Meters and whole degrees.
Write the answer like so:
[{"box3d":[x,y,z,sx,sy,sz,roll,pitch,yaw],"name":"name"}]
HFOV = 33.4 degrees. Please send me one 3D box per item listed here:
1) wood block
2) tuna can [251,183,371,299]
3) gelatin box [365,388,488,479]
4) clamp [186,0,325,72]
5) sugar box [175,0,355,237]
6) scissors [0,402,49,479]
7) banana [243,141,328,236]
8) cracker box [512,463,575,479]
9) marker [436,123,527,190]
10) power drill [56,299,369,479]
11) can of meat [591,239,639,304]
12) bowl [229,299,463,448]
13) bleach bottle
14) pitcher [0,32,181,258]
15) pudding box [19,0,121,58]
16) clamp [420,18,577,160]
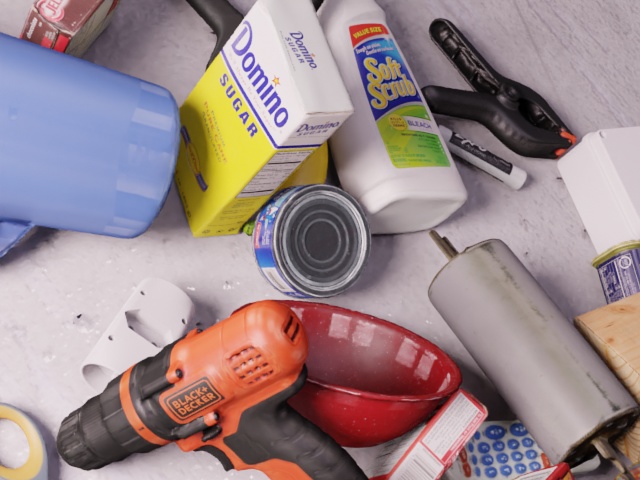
[{"box3d":[0.312,0.085,0.845,0.205,0.091,0.090,-18,36,-16],"name":"wood block"},{"box3d":[-0.005,0.001,0.789,0.086,0.034,0.086,1,88,-30],"name":"tuna can"},{"box3d":[0.068,0.145,0.729,0.030,0.073,0.089,44,67,-1],"name":"gelatin box"},{"box3d":[-0.035,-0.162,0.840,0.164,0.036,0.210,-13,65,3],"name":"clamp"},{"box3d":[-0.050,-0.081,0.740,0.048,0.176,0.093,-8,68,-33],"name":"sugar box"},{"box3d":[-0.153,0.170,0.642,0.201,0.016,0.096,31,52,-11],"name":"scissors"},{"box3d":[-0.028,-0.092,0.848,0.069,0.037,0.198,10,59,-25],"name":"banana"},{"box3d":[0.150,0.271,0.668,0.163,0.072,0.214,-18,82,-60],"name":"cracker box"},{"box3d":[0.127,-0.080,0.939,0.121,0.020,0.020,28,53,-13],"name":"marker"},{"box3d":[-0.047,0.141,0.646,0.187,0.185,0.057,51,28,-17],"name":"power drill"},{"box3d":[0.298,0.050,0.937,0.101,0.058,0.084,2,64,-28],"name":"can of meat"},{"box3d":[0.012,0.095,0.722,0.162,0.055,0.162,13,14,-3],"name":"bowl"},{"box3d":[0.033,-0.129,0.887,0.102,0.068,0.251,-2,62,-39],"name":"bleach bottle"},{"box3d":[-0.220,-0.064,0.679,0.242,0.149,0.145,13,42,-27],"name":"pitcher"},{"box3d":[-0.178,-0.164,0.772,0.039,0.090,0.113,36,51,-9],"name":"pudding box"},{"box3d":[0.155,-0.120,0.964,0.171,0.039,0.120,35,50,-7],"name":"clamp"}]
